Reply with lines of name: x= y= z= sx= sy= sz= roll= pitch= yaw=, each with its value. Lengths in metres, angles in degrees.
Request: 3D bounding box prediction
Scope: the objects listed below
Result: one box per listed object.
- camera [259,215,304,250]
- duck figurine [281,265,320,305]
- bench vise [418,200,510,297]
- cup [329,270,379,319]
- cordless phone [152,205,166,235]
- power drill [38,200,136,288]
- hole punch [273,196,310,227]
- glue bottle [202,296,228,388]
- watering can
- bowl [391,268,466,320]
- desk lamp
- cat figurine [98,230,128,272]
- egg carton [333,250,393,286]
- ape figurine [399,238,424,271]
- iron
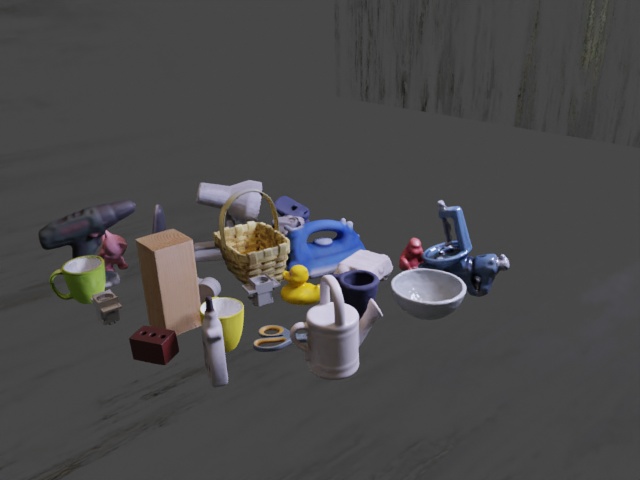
camera: x=-0.119 y=-0.021 z=1.616 sx=0.136 sy=0.101 sz=0.143 roll=1 pitch=24 yaw=7
duck figurine: x=-0.044 y=0.101 z=1.348 sx=0.104 sy=0.086 sz=0.078 roll=7 pitch=25 yaw=19
bench vise: x=0.340 y=0.014 z=1.361 sx=0.207 sy=0.220 sz=0.121 roll=2 pitch=24 yaw=7
cup: x=0.073 y=0.124 z=1.278 sx=0.117 sy=0.095 sz=0.092 roll=9 pitch=25 yaw=23
cordless phone: x=-0.408 y=0.014 z=1.444 sx=0.094 sy=0.185 sz=0.147 roll=-8 pitch=24 yaw=-15
power drill: x=-0.561 y=0.015 z=1.420 sx=0.230 sy=0.208 sz=0.075 roll=-13 pitch=26 yaw=-25
hole punch: x=-0.087 y=-0.084 z=1.773 sx=0.101 sy=0.091 sz=0.109 roll=6 pitch=24 yaw=16
glue bottle: x=-0.197 y=0.182 z=1.059 sx=0.037 sy=0.173 sz=0.078 roll=-10 pitch=25 yaw=-19
watering can: x=0.030 y=0.154 z=1.084 sx=0.173 sy=0.194 sz=0.100 roll=-19 pitch=29 yaw=-35
bowl: x=0.240 y=0.131 z=1.278 sx=0.167 sy=0.075 sz=0.167 roll=-1 pitch=23 yaw=1
desk lamp: x=-0.254 y=-0.058 z=1.568 sx=0.203 sy=0.214 sz=0.117 roll=-6 pitch=24 yaw=-10
cat figurine: x=-0.553 y=0.021 z=1.520 sx=0.067 sy=0.118 sz=0.127 roll=-18 pitch=28 yaw=-33
egg carton: x=0.108 y=0.079 z=1.412 sx=0.107 sy=0.069 sz=0.151 roll=14 pitch=28 yaw=32
ape figurine: x=0.239 y=0.039 z=1.469 sx=0.078 sy=0.092 sz=0.076 roll=-4 pitch=23 yaw=-5
iron: x=0.014 y=0.005 z=1.497 sx=0.259 sy=0.141 sz=0.118 roll=-13 pitch=26 yaw=-25
